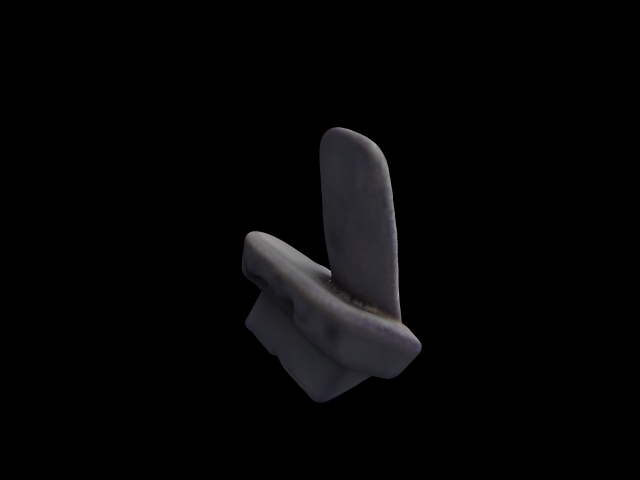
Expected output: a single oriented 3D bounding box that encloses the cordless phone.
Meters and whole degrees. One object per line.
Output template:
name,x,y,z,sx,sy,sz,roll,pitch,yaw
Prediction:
cordless phone,0.004,0.001,0.400,0.094,0.185,0.147,-22,36,-33
